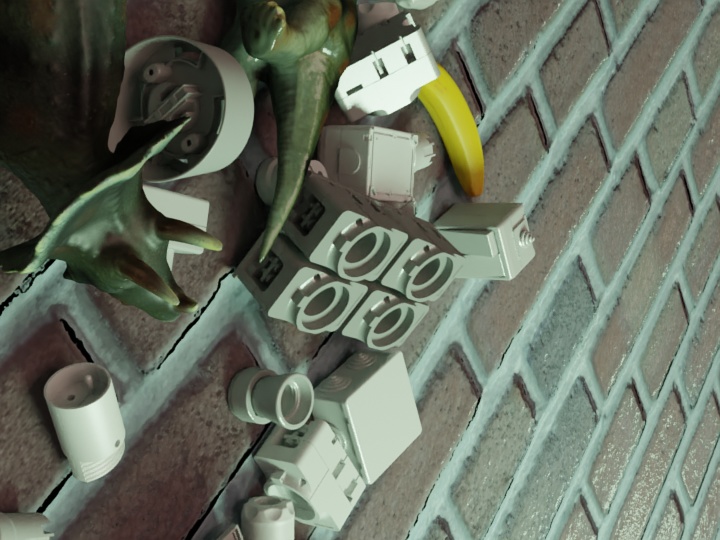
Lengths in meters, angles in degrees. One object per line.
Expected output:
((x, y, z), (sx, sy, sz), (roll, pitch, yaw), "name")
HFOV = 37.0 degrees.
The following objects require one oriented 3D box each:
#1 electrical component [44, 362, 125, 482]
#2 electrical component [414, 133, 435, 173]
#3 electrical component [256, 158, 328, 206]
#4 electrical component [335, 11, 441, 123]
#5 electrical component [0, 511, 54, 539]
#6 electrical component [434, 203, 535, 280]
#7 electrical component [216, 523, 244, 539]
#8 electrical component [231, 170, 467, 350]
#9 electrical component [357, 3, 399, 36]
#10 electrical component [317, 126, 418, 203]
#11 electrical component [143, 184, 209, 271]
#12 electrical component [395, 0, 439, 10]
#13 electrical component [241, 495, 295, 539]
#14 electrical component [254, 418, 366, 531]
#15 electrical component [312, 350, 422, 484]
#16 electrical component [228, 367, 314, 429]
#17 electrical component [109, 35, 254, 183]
((-0.181, 0.106, 0.721), (0.043, 0.043, 0.081), (-46, 145, -40), "electrical component")
((0.045, -0.109, 1.006), (0.046, 0.040, 0.040), (-23, 111, -56), "electrical component")
((-0.055, -0.072, 0.873), (0.040, 0.046, 0.040), (-5, 96, -52), "electrical component")
((0.017, -0.170, 0.920), (0.055, 0.089, 0.050), (61, 3, -34), "electrical component")
((-0.223, 0.171, 0.679), (0.046, 0.040, 0.040), (15, 80, -58), "electrical component")
((0.126, -0.027, 1.068), (0.061, 0.096, 0.061), (-41, 123, -43), "electrical component")
((-0.111, 0.262, 0.808), (0.121, 0.063, 0.078), (-40, 123, -44), "electrical component")
((0.000, 0.000, 0.892), (0.105, 0.060, 0.186), (-52, 145, 14), "electrical component")
((0.014, -0.205, 0.955), (0.043, 0.043, 0.062), (-16, 105, -51), "electrical component")
((0.008, -0.092, 0.945), (0.096, 0.061, 0.061), (-2, 95, -59), "electrical component")
((-0.149, -0.017, 0.754), (0.066, 0.047, 0.076), (12, 83, -52), "electrical component")
((0.058, -0.263, 1.015), (0.061, 0.035, 0.035), (-10, 101, -54), "electrical component")
((-0.075, 0.217, 0.869), (0.043, 0.043, 0.062), (-7, 99, -52), "electrical component")
((-0.043, 0.173, 0.901), (0.055, 0.050, 0.089), (-55, 132, -35), "electrical component")
((0.004, 0.128, 0.960), (0.100, 0.048, 0.099), (-38, 121, -44), "electrical component")
((-0.071, 0.101, 0.856), (0.045, 0.055, 0.045), (-4, 96, -52), "electrical component")
((-0.125, -0.111, 0.741), (0.064, 0.099, 0.099), (-11, 101, -58), "electrical component")
